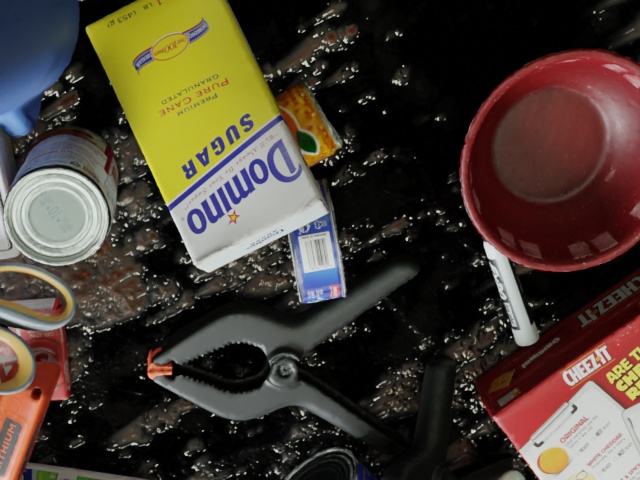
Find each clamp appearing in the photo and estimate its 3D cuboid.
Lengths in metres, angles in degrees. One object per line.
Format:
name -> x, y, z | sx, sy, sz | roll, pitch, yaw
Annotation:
clamp -> -0.023, 0.100, 0.808 | 0.210, 0.036, 0.164 | -7, 108, -6
clamp -> 0.092, 0.187, 0.809 | 0.120, 0.039, 0.171 | 46, 55, -21

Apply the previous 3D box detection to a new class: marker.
marker -> 0.141, 0.026, 0.812 | 0.020, 0.020, 0.121 | -22, 111, 1

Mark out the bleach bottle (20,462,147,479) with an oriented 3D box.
bleach bottle -> -0.252, 0.208, 0.783 | 0.250, 0.102, 0.068 | 11, 129, -10

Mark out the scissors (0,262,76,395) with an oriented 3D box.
scissors -> -0.261, 0.045, 0.688 | 0.201, 0.016, 0.096 | 9, 84, -12

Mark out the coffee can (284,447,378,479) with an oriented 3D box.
coffee can -> 0.034, 0.245, 0.832 | 0.103, 0.103, 0.140 | -41, 109, 8

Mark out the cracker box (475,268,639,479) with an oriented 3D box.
cracker box -> 0.249, 0.154, 0.844 | 0.164, 0.072, 0.213 | -36, 109, 5

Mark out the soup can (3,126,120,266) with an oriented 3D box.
soup can -> -0.169, -0.031, 0.708 | 0.068, 0.102, 0.068 | -2, 110, -7

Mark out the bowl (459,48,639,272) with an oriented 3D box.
bowl -> 0.173, -0.061, 0.765 | 0.162, 0.055, 0.162 | -2, 110, -6

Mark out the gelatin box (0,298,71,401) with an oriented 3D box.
gelatin box -> -0.230, 0.083, 0.779 | 0.089, 0.030, 0.073 | -3, 110, -5

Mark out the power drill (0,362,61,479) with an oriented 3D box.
power drill -> -0.280, 0.092, 0.735 | 0.187, 0.057, 0.184 | 20, 107, -4

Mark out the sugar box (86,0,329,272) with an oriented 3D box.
sugar box -> -0.073, -0.078, 0.693 | 0.093, 0.048, 0.176 | -27, 79, 3

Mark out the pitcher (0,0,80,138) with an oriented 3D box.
pitcher -> -0.228, -0.125, 0.593 | 0.149, 0.243, 0.145 | 26, 106, -8

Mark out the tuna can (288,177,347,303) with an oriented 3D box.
tuna can -> -0.005, 0.001, 0.749 | 0.033, 0.086, 0.086 | -10, 110, -2
